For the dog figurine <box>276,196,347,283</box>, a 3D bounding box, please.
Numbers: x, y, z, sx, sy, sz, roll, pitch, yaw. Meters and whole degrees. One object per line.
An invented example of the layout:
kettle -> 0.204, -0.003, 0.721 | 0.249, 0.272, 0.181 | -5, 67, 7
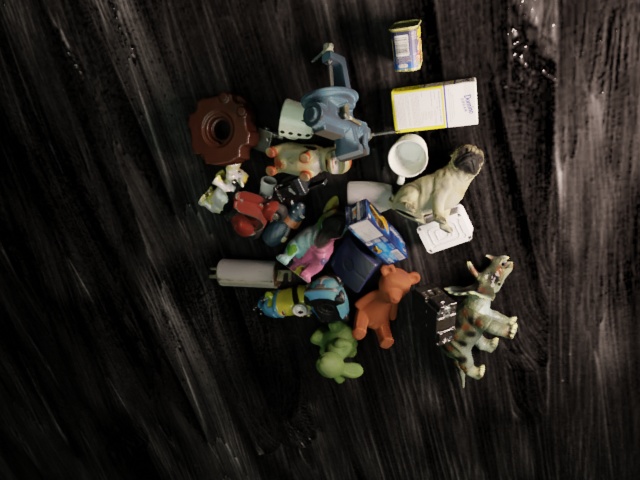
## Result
dog figurine -> -0.003, -0.004, 1.352 | 0.108, 0.191, 0.219 | 41, 87, -4

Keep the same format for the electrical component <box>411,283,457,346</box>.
electrical component -> 0.272, 0.174, 1.309 | 0.058, 0.134, 0.114 | -13, 116, -21

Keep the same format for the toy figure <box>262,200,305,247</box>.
toy figure -> -0.087, -0.044, 1.375 | 0.064, 0.058, 0.154 | 44, 118, -9

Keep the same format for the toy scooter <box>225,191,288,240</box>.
toy scooter -> -0.179, -0.068, 1.343 | 0.135, 0.075, 0.184 | 26, 147, -31

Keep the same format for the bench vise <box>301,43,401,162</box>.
bench vise -> 0.044, -0.296, 1.143 | 0.129, 0.223, 0.240 | -14, 78, 46

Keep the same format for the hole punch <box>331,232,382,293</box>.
hole punch -> 0.091, 0.056, 1.359 | 0.116, 0.092, 0.142 | 32, 126, 3

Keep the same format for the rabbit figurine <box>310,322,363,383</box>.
rabbit figurine -> 0.037, 0.319, 1.465 | 0.121, 0.170, 0.159 | -26, 106, 28

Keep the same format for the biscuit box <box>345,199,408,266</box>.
biscuit box -> 0.136, -0.015, 1.269 | 0.059, 0.063, 0.202 | -22, 139, 26

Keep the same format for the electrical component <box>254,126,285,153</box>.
electrical component -> -0.134, -0.245, 1.302 | 0.094, 0.021, 0.063 | 20, 121, 7

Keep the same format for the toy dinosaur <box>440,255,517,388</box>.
toy dinosaur -> 0.366, 0.222, 1.351 | 0.192, 0.131, 0.404 | 31, 127, 13

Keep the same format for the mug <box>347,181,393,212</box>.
mug -> 0.121, -0.089, 1.276 | 0.107, 0.081, 0.109 | -4, 115, 10

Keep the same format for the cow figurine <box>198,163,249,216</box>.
cow figurine -> -0.229, -0.131, 1.365 | 0.098, 0.068, 0.167 | 37, 125, -11

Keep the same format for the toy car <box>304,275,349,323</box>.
toy car -> 0.028, 0.147, 1.414 | 0.109, 0.103, 0.161 | -5, 140, 22

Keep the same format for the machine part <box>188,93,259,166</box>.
machine part -> -0.231, -0.260, 1.274 | 0.180, 0.056, 0.179 | 3, 97, 20

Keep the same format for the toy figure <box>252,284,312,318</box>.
toy figure -> -0.097, 0.170, 1.479 | 0.180, 0.082, 0.089 | -5, 85, 27

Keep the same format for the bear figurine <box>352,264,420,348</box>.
bear figurine -> 0.170, 0.163, 1.370 | 0.120, 0.132, 0.195 | 22, 128, -16

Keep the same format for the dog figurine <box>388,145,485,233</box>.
dog figurine -> 0.257, -0.132, 1.196 | 0.172, 0.121, 0.190 | 21, 85, 17

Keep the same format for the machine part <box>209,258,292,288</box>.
machine part -> -0.192, 0.090, 1.468 | 0.243, 0.079, 0.079 | 0, 117, 17

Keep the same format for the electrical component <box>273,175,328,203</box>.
electrical component -> -0.046, -0.137, 1.302 | 0.119, 0.075, 0.047 | -17, 112, 29

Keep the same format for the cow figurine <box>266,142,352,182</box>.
cow figurine -> -0.017, -0.187, 1.253 | 0.195, 0.127, 0.085 | 11, 120, 28
